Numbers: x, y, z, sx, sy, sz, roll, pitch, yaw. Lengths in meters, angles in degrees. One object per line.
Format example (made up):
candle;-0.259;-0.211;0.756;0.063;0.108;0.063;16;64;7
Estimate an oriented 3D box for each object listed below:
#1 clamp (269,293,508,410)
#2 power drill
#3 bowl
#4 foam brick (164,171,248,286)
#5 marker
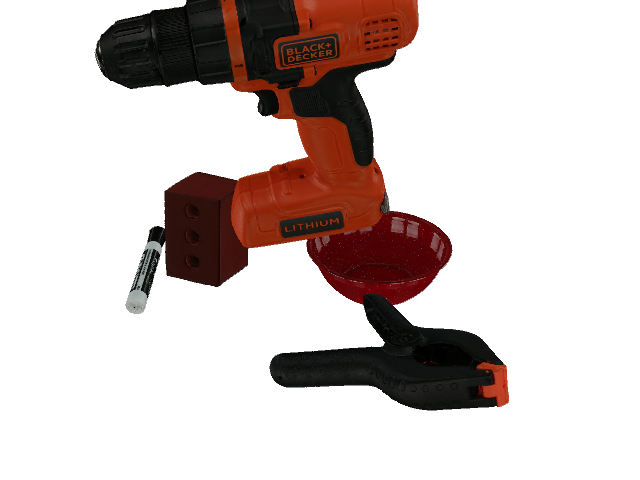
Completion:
clamp;0.049;0.086;0.746;0.120;0.039;0.172;-32;28;-29
power drill;-0.030;-0.075;0.657;0.184;0.057;0.187;-9;-38;-2
bowl;0.065;0.026;1.196;0.162;0.055;0.162;0;31;0
foam brick;-0.094;-0.010;0.886;0.053;0.078;0.051;11;23;24
marker;-0.173;0.027;1.072;0.020;0.020;0.121;0;39;6
